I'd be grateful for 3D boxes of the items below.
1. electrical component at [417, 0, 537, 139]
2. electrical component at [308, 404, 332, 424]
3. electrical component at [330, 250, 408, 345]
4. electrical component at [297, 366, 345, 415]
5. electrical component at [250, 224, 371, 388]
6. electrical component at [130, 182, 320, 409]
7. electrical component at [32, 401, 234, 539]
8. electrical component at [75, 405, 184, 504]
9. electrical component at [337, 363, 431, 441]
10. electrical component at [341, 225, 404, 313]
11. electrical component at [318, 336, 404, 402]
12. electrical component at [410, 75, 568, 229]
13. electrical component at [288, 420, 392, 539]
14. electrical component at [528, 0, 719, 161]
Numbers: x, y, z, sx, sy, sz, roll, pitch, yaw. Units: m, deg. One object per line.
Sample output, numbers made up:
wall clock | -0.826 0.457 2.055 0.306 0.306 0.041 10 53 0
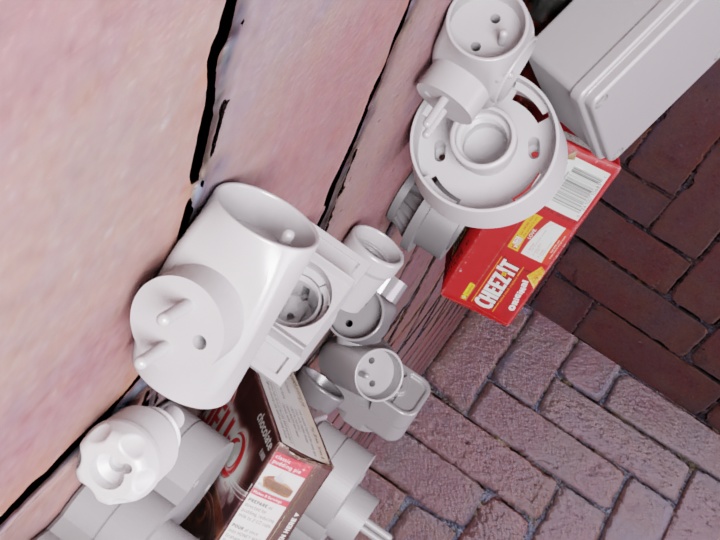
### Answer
electrical component | 0.058 -0.107 0.593 0.079 0.044 0.077 -55 172 -7
electrical component | -0.075 0.132 0.717 0.108 0.056 0.109 -56 172 -1
electrical component | 0.009 0.019 0.810 0.079 0.044 0.077 -56 172 -2
electrical component | -0.049 0.116 0.873 0.065 0.044 0.044 -52 173 6
electrical component | -0.036 0.020 0.560 0.081 0.042 0.063 -52 175 -19
electrical component | -0.058 0.015 0.393 0.077 0.043 0.079 -59 172 23
electrical component | -0.099 0.129 0.495 0.138 0.074 0.052 -49 170 -41
electrical component | -0.092 0.073 0.455 0.035 0.035 0.061 -59 174 20
electrical component | 0.013 0.119 1.050 0.053 0.095 0.059 -49 170 -44
electrical component | 0.000 0.000 0.702 0.046 0.040 0.040 -53 174 27
electrical component | 0.000 0.062 0.882 0.077 0.044 0.079 -168 -105 -65
electrical component | 0.079 -0.075 0.668 0.099 0.099 0.064 -56 166 -2
electrical component | -0.012 0.147 0.668 0.052 0.074 0.138 -52 171 -25
electrical component | 0.164 -0.134 0.652 0.109 0.056 0.109 -45 157 4
